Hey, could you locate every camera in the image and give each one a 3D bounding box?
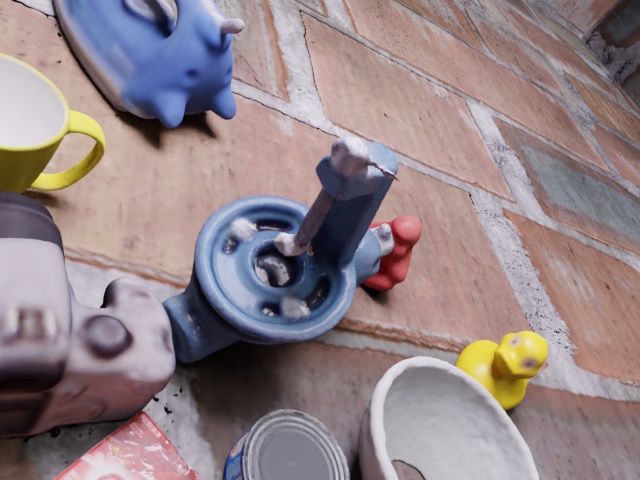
[{"bbox_3d":[-0.168,0.035,0.344,0.144,0.100,0.136,7,49,-38],"label":"camera"}]

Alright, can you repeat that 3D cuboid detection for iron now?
[{"bbox_3d":[-0.178,-0.238,0.578,0.258,0.141,0.119,49,37,10],"label":"iron"}]

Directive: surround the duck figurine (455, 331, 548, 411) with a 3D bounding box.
[{"bbox_3d":[0.202,0.127,0.600,0.105,0.086,0.077,-2,55,-44],"label":"duck figurine"}]

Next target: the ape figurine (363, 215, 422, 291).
[{"bbox_3d":[0.068,0.007,0.595,0.076,0.092,0.077,-10,60,-47],"label":"ape figurine"}]

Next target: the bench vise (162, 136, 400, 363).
[{"bbox_3d":[-0.004,-0.007,0.436,0.121,0.219,0.208,44,36,4],"label":"bench vise"}]

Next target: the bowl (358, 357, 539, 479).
[{"bbox_3d":[0.090,0.182,0.452,0.168,0.074,0.167,25,40,-22],"label":"bowl"}]
